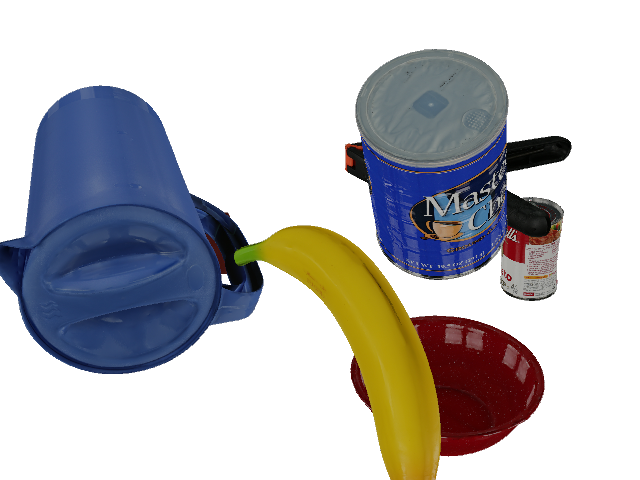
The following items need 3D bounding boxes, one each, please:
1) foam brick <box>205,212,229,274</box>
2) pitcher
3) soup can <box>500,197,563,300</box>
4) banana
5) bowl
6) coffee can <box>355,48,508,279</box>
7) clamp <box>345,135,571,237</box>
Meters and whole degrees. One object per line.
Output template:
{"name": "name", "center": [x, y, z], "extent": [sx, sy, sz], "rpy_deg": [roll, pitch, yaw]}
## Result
{"name": "foam brick", "center": [-0.134, 0.002, 1.141], "extent": [0.078, 0.051, 0.053], "rpy_deg": [0, 25, -10]}
{"name": "pitcher", "center": [-0.146, -0.020, 0.798], "extent": [0.145, 0.149, 0.243], "rpy_deg": [-28, 33, 3]}
{"name": "soup can", "center": [0.244, 0.010, 1.236], "extent": [0.068, 0.102, 0.068], "rpy_deg": [-2, 30, 1]}
{"name": "banana", "center": [0.022, 0.055, 0.613], "extent": [0.037, 0.070, 0.198], "rpy_deg": [2, 43, -46]}
{"name": "bowl", "center": [0.105, 0.131, 0.905], "extent": [0.162, 0.055, 0.162], "rpy_deg": [0, 32, 0]}
{"name": "coffee can", "center": [0.084, -0.052, 0.771], "extent": [0.103, 0.102, 0.140], "rpy_deg": [0, -35, 10]}
{"name": "clamp", "center": [0.128, -0.068, 0.987], "extent": [0.210, 0.036, 0.164], "rpy_deg": [13, 33, 21]}
